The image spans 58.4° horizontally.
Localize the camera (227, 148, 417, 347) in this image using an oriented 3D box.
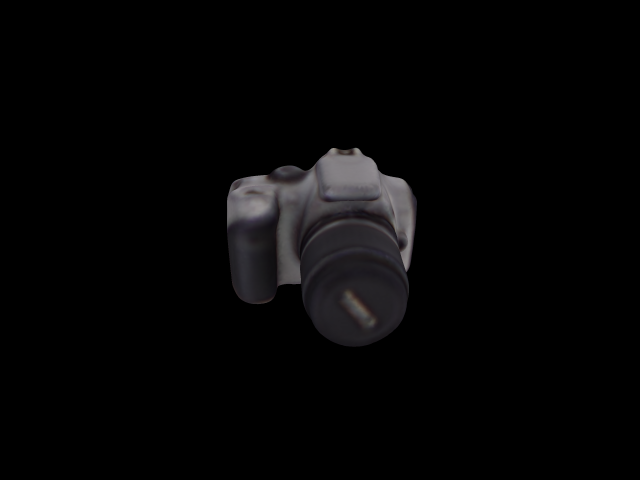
[{"bbox_3d":[0.004,0.001,0.400,0.143,0.101,0.136,-2,31,-3],"label":"camera"}]
